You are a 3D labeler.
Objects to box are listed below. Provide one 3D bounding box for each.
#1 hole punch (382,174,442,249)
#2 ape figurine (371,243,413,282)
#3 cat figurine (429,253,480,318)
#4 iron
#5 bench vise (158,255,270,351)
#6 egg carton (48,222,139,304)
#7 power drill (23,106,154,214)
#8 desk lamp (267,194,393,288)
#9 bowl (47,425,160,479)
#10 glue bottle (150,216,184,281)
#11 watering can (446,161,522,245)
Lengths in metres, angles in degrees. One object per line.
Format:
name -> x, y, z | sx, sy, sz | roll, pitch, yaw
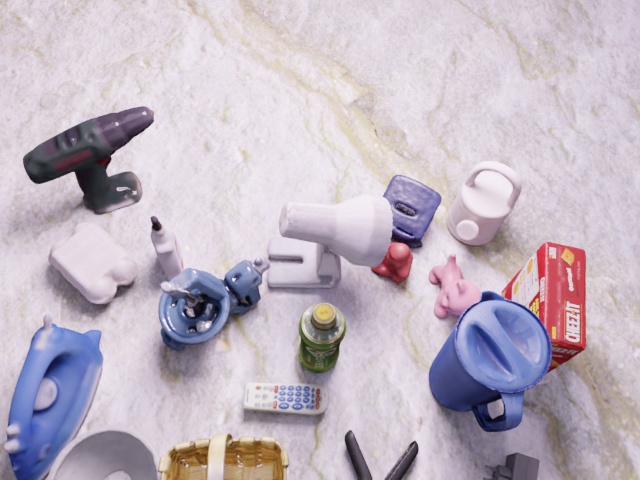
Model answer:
hole punch -> 0.163, -0.053, 1.077 | 0.108, 0.091, 0.101 | 27, 66, 10
ape figurine -> 0.137, 0.033, 1.033 | 0.076, 0.092, 0.077 | -22, 67, -13
cat figurine -> 0.239, 0.085, 0.998 | 0.067, 0.118, 0.128 | -4, 64, -5
iron -> -0.427, 0.243, 0.872 | 0.118, 0.141, 0.258 | 7, 64, 1
bench vise -> -0.182, 0.074, 0.924 | 0.121, 0.220, 0.208 | 32, 67, 13
egg carton -> -0.398, 0.040, 1.013 | 0.150, 0.069, 0.107 | 38, 68, 15
power drill -> -0.389, -0.138, 1.023 | 0.230, 0.208, 0.075 | -22, 67, -13
desk lamp -> 0.009, 0.003, 0.972 | 0.203, 0.213, 0.118 | -1, 64, -3
bowl -> -0.312, 0.367, 0.854 | 0.167, 0.075, 0.167 | 1, 64, -2
glue bottle -> -0.265, 0.005, 0.979 | 0.037, 0.173, 0.078 | -15, 65, -10
watering can -> 0.299, -0.068, 1.034 | 0.101, 0.194, 0.173 | 11, 64, 3
